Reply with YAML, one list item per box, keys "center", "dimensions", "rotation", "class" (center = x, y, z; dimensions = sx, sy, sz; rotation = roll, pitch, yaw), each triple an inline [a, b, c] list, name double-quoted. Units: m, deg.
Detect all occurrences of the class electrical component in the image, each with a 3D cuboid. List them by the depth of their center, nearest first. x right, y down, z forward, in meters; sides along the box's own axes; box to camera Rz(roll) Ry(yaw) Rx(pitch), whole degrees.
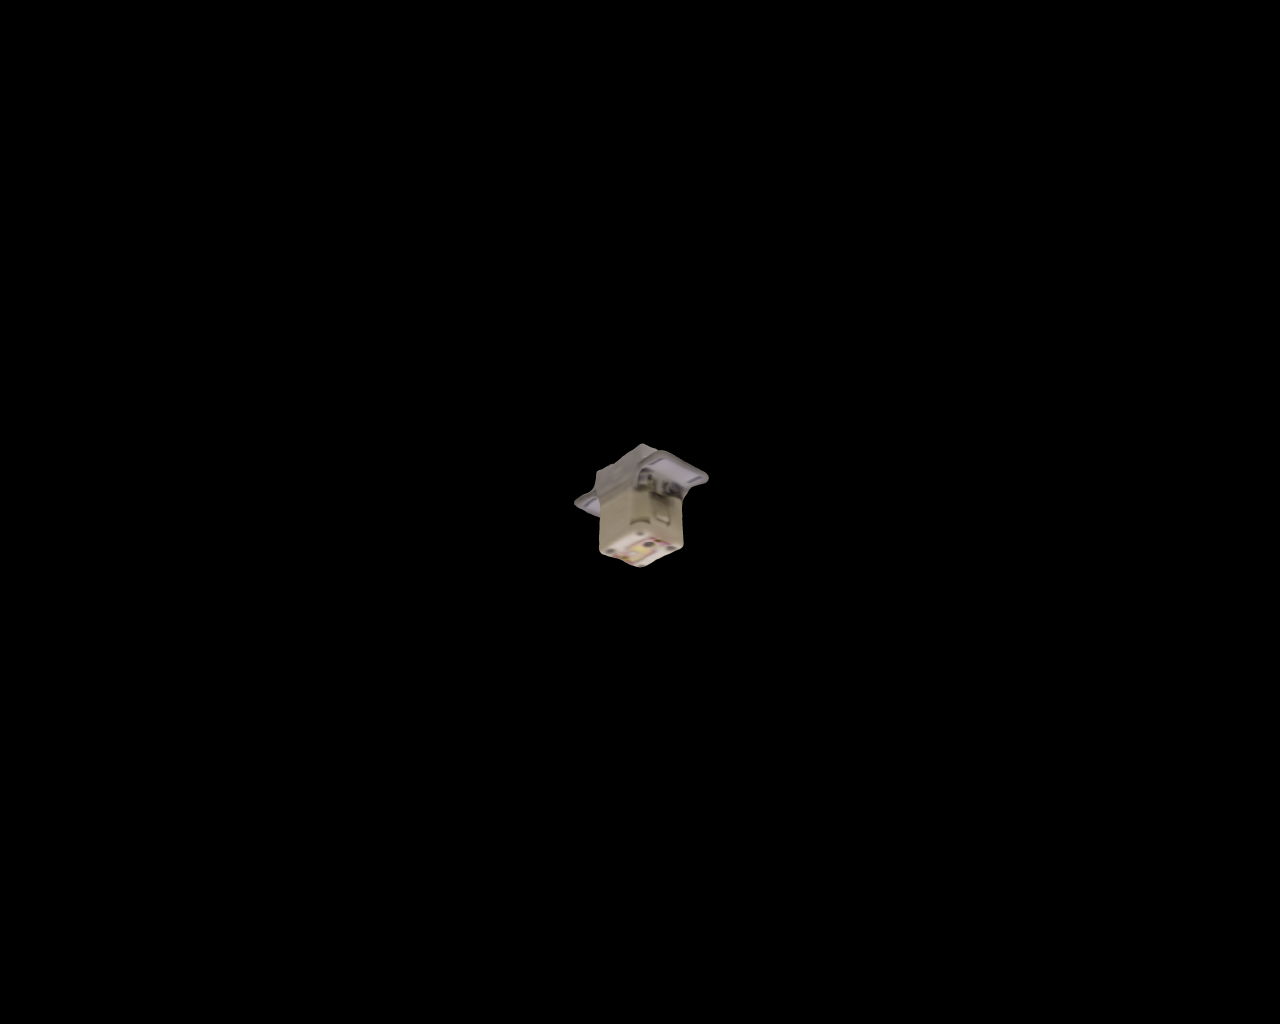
- center: [0.001, -0.003, 0.650]
  dimensions: [0.042, 0.064, 0.081]
  rotation: [24, -38, -34]
  class: "electrical component"
